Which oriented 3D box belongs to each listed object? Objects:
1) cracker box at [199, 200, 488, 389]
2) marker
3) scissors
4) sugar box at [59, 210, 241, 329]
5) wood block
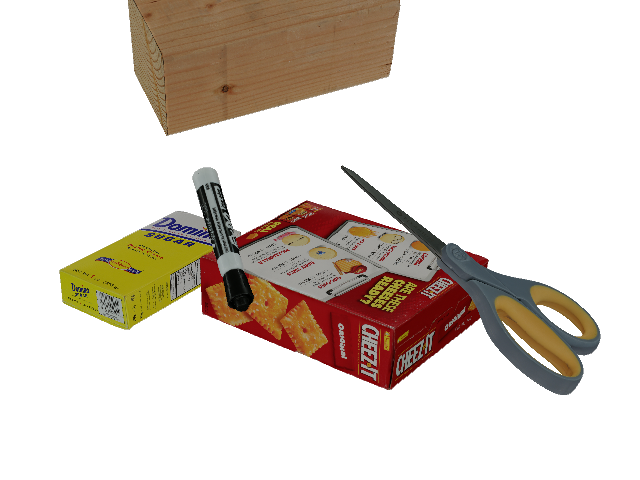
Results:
[{"bbox_3d":[0.021,0.044,0.986,0.214,0.072,0.163,19,32,32],"label":"cracker box"},{"bbox_3d":[-0.069,-0.001,0.757,0.020,0.121,0.020,-13,-34,-9],"label":"marker"},{"bbox_3d":[0.102,0.016,0.679,0.096,0.016,0.202,-8,49,-43],"label":"scissors"},{"bbox_3d":[-0.171,0.026,1.100,0.093,0.048,0.175,19,35,30],"label":"sugar box"},{"bbox_3d":[-0.047,-0.172,0.898,0.205,0.090,0.091,-17,-36,-18],"label":"wood block"}]
